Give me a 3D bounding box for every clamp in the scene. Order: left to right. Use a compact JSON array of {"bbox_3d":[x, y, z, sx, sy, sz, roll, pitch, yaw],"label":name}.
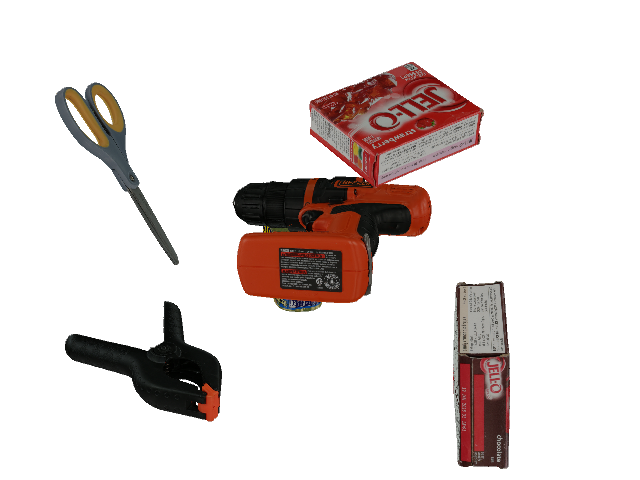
[{"bbox_3d":[-0.139,0.108,0.981,0.172,0.039,0.120,26,42,34],"label":"clamp"}]

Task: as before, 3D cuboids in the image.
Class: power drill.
[{"bbox_3d":[-0.008,-0.009,0.912,0.184,0.057,0.187,1,21,15],"label":"power drill"}]

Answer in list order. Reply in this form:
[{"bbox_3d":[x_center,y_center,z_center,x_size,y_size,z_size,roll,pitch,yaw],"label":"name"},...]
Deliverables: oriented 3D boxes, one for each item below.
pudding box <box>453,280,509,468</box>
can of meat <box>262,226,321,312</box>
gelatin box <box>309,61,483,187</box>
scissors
[{"bbox_3d":[0.114,0.092,0.754,0.039,0.090,0.113,0,24,5],"label":"pudding box"},{"bbox_3d":[-0.029,0.015,1.128,0.057,0.084,0.102,-6,35,-15],"label":"can of meat"},{"bbox_3d":[0.049,-0.077,0.692,0.089,0.030,0.073,-24,46,-25],"label":"gelatin box"},{"bbox_3d":[-0.190,-0.076,1.063,0.016,0.201,0.096,-24,27,25],"label":"scissors"}]
